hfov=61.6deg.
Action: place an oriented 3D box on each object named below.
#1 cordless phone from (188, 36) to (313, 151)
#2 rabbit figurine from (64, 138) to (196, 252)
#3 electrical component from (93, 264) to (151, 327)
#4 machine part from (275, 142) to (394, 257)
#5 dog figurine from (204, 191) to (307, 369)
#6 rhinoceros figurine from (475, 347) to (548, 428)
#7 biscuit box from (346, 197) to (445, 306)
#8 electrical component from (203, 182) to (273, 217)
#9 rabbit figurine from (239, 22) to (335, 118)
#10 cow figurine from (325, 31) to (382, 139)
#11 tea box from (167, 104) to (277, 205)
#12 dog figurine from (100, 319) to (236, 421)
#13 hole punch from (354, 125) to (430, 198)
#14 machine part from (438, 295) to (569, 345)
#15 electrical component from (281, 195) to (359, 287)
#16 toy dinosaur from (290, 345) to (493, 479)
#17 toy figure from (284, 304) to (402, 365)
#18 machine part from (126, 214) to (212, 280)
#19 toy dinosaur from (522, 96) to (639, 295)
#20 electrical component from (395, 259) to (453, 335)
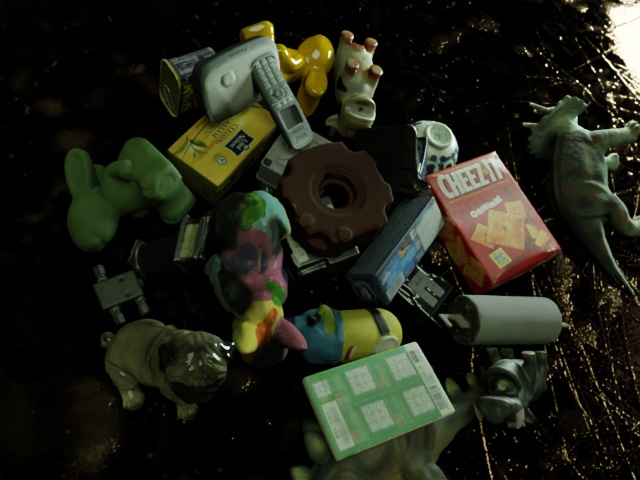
[{"bbox_3d":[-0.101,-0.204,0.825,0.146,0.089,0.184,-37,104,-28],"label":"cordless phone"},{"bbox_3d":[-0.293,-0.066,0.761,0.170,0.121,0.159,-43,79,-12],"label":"rabbit figurine"},{"bbox_3d":[-0.278,0.071,0.750,0.063,0.021,0.094,-23,73,-24],"label":"electrical component"},{"bbox_3d":[0.022,-0.065,0.810,0.179,0.056,0.179,5,64,-10],"label":"machine part"},{"bbox_3d":[-0.081,0.056,0.705,0.108,0.191,0.219,2,30,-22],"label":"dog figurine"},{"bbox_3d":[0.275,0.211,0.774,0.190,0.073,0.112,2,90,-56],"label":"rhinoceros figurine"},{"bbox_3d":[0.121,0.014,0.844,0.203,0.063,0.059,-48,121,-33],"label":"biscuit box"},{"bbox_3d":[-0.117,-0.053,0.813,0.078,0.102,0.045,13,65,-47],"label":"electrical component"},{"bbox_3d":[-0.044,-0.303,0.934,0.173,0.122,0.162,-23,79,-24],"label":"rabbit figurine"},{"bbox_3d":[0.058,-0.264,0.956,0.085,0.127,0.195,7,50,-13],"label":"cow figurine"},{"bbox_3d":[-0.154,-0.152,0.862,0.098,0.068,0.169,34,61,2],"label":"tea box"},{"bbox_3d":[-0.194,0.136,0.648,0.172,0.190,0.121,14,63,-7],"label":"dog figurine"},{"bbox_3d":[0.121,-0.128,0.904,0.142,0.092,0.115,2,93,23],"label":"hole punch"},{"bbox_3d":[0.288,0.125,0.837,0.243,0.079,0.079,4,65,-23],"label":"machine part"},{"bbox_3d":[-0.002,-0.003,0.841,0.134,0.058,0.115,-18,74,-22],"label":"electrical component"},{"bbox_3d":[0.104,0.273,0.718,0.471,0.105,0.198,-13,65,-32],"label":"toy dinosaur"},{"bbox_3d":[0.032,0.135,0.774,0.180,0.082,0.089,7,65,-10],"label":"toy figure"},{"bbox_3d":[-0.207,0.013,0.744,0.039,0.139,0.084,33,48,-50],"label":"machine part"},{"bbox_3d":[0.484,-0.106,0.996,0.192,0.131,0.405,3,69,-1],"label":"toy dinosaur"},{"bbox_3d":[0.171,0.097,0.849,0.119,0.047,0.075,44,63,9],"label":"electrical component"}]
